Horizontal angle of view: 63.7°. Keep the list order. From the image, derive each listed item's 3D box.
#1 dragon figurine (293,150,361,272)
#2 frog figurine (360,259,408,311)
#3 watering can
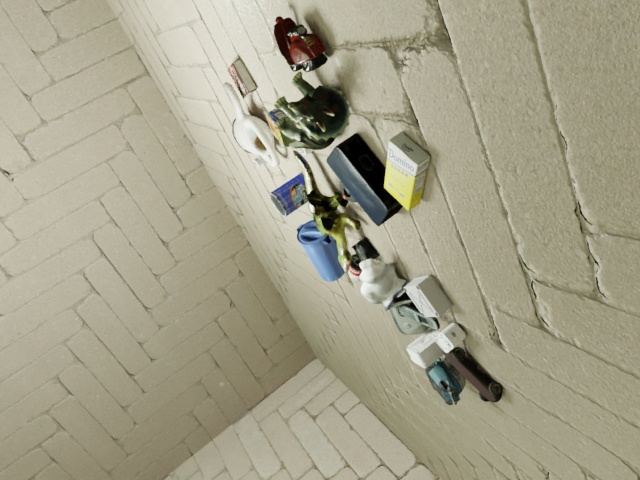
[{"bbox_3d":[0.005,-0.085,1.692,0.123,0.239,0.413,-26,-101,-19],"label":"dragon figurine"},{"bbox_3d":[0.174,0.121,1.594,0.158,0.136,0.125,39,-164,-13],"label":"frog figurine"},{"bbox_3d":[-0.256,-0.409,1.840,0.343,0.105,0.226,57,166,-23],"label":"watering can"}]
